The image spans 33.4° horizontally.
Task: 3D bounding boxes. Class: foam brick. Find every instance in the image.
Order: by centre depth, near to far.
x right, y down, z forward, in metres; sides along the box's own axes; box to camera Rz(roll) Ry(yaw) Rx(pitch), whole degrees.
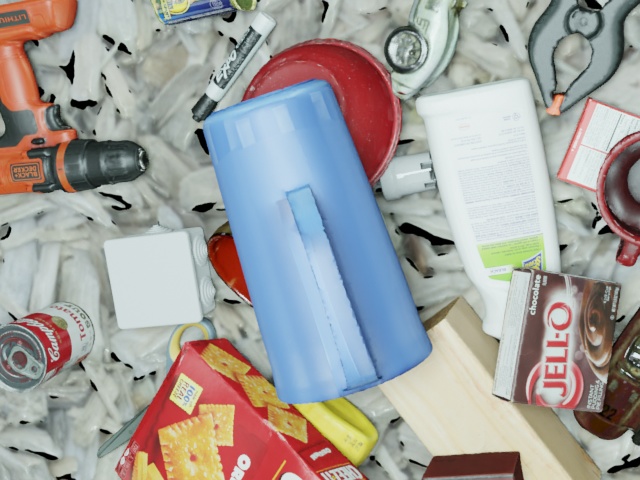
[{"bbox_3d":[0.130,0.211,0.888,0.078,0.053,0.051,-7,98,19],"label":"foam brick"}]

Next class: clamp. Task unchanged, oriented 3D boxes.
[{"bbox_3d":[0.232,-0.186,0.890,0.120,0.039,0.171,12,109,19],"label":"clamp"}]

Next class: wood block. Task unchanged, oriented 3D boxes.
[{"bbox_3d":[0.148,0.164,0.950,0.090,0.090,0.206,-39,88,19],"label":"wood block"}]

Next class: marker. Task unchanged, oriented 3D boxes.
[{"bbox_3d":[-0.083,-0.159,0.997,0.020,0.020,0.121,40,108,6],"label":"marker"}]

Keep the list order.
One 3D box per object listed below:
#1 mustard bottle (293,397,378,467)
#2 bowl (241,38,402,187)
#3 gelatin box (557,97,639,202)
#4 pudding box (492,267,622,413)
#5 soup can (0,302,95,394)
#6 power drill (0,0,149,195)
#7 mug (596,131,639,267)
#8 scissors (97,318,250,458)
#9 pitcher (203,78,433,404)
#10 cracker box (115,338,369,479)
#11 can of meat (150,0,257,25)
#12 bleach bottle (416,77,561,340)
[{"bbox_3d":[-0.029,0.234,1.030,0.096,0.058,0.192,36,108,18],"label":"mustard bottle"},{"bbox_3d":[-0.012,-0.107,0.944,0.162,0.055,0.162,-3,82,21],"label":"bowl"},{"bbox_3d":[0.257,-0.072,0.908,0.089,0.030,0.073,22,105,9],"label":"gelatin box"},{"bbox_3d":[0.197,0.083,0.890,0.089,0.039,0.113,9,88,-22],"label":"pudding box"},{"bbox_3d":[-0.276,0.104,1.056,0.068,0.102,0.068,3,100,16],"label":"soup can"},{"bbox_3d":[-0.261,-0.137,1.032,0.185,0.057,0.188,-4,99,17],"label":"power drill"},{"bbox_3d":[0.263,-0.034,0.853,0.093,0.081,0.117,17,104,9],"label":"mug"},{"bbox_3d":[-0.163,0.145,1.077,0.202,0.016,0.096,-24,91,19],"label":"scissors"},{"bbox_3d":[-0.006,0.001,0.846,0.149,0.144,0.243,-11,100,44],"label":"pitcher"},{"bbox_3d":[-0.078,0.220,0.984,0.214,0.072,0.164,42,111,29],"label":"cracker box"},{"bbox_3d":[-0.112,-0.251,0.970,0.084,0.057,0.102,-8,97,20],"label":"can of meat"},{"bbox_3d":[0.154,-0.009,0.931,0.102,0.068,0.251,-9,99,10],"label":"bleach bottle"}]
